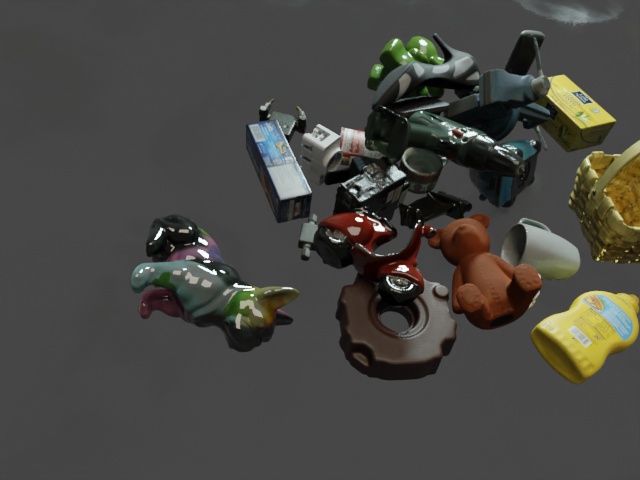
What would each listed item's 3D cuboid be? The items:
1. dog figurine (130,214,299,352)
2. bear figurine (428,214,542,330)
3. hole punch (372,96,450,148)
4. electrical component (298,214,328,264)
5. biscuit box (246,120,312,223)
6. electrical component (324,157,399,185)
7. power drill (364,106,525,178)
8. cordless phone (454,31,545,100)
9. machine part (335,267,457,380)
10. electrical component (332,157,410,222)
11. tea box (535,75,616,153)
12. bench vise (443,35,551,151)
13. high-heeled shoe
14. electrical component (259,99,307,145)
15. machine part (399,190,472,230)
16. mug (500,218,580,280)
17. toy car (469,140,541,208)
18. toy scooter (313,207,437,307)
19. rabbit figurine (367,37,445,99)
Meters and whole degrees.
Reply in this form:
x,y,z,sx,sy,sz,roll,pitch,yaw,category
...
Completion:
x,y,z,sx,sy,sz,roll,pitch,yaw,category
-0.138,0.060,0.755,0.219,0.108,0.192,10,47,-5,dog figurine
0.239,0.030,0.814,0.120,0.131,0.196,-18,58,7,bear figurine
0.185,-0.229,1.056,0.142,0.092,0.116,-14,30,-7,hole punch
-0.002,-0.003,0.875,0.063,0.021,0.094,9,49,0,electrical component
-0.076,-0.124,0.940,0.059,0.062,0.203,-13,53,-17,biscuit box
0.072,-0.107,0.937,0.119,0.074,0.048,-10,52,-21,electrical component
0.192,-0.161,0.878,0.207,0.085,0.232,-7,31,-31,power drill
0.368,-0.350,1.108,0.147,0.184,0.089,9,55,0,cordless phone
0.108,0.114,0.772,0.179,0.056,0.179,3,51,-4,machine part
0.085,-0.068,0.881,0.134,0.114,0.058,-30,65,-29,electrical component
0.521,-0.269,1.137,0.098,0.068,0.170,-16,54,-19,tea box
0.373,-0.259,1.044,0.240,0.224,0.129,7,69,-35,bench vise
0.211,-0.289,1.041,0.145,0.086,0.249,47,73,-16,high-heeled shoe
-0.077,-0.228,1.036,0.102,0.045,0.078,20,49,9,electrical component
0.195,-0.053,0.918,0.139,0.039,0.084,-19,42,-36,machine part
0.361,0.018,0.877,0.107,0.080,0.109,18,45,-6,mug
0.329,-0.134,0.979,0.103,0.109,0.162,23,41,32,toy car
0.089,0.005,0.772,0.184,0.075,0.135,34,64,26,toy scooter
0.208,-0.376,1.148,0.159,0.121,0.170,30,56,8,rabbit figurine
